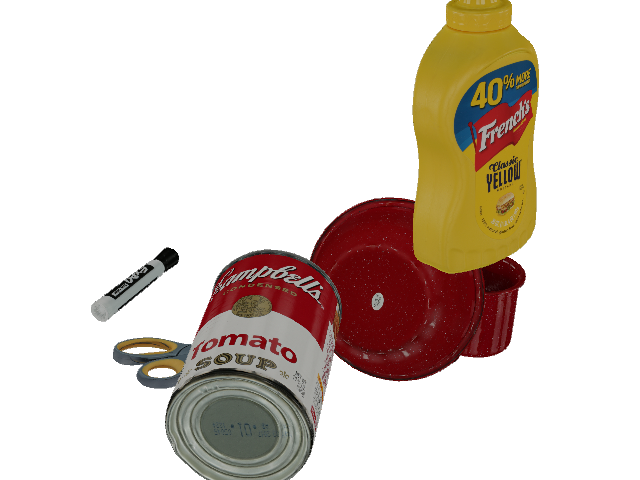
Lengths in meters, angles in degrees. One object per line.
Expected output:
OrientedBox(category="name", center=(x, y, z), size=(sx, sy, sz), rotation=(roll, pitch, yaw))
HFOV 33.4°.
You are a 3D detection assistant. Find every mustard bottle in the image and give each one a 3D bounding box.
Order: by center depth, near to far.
OrientedBox(category="mustard bottle", center=(0.102, -0.080, 0.695), size=(0.096, 0.192, 0.058), rotation=(-22, 32, -32))

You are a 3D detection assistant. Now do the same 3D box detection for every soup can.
OrientedBox(category="soup can", center=(-0.030, 0.059, 0.505), size=(0.068, 0.068, 0.102), rotation=(0, 30, 9))

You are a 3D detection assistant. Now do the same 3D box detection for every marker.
OrientedBox(category="marker", center=(-0.166, 0.038, 0.973), size=(0.020, 0.020, 0.121), rotation=(0, 24, 28))

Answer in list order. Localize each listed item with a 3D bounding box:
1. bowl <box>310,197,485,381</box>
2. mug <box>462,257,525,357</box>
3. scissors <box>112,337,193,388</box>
OrientedBox(category="bowl", center=(0.054, 0.046, 0.902), size=(0.162, 0.162, 0.055), rotation=(0, 6, 21))
OrientedBox(category="mug", center=(0.155, 0.060, 1.099), size=(0.093, 0.081, 0.117), rotation=(-3, 28, -10))
OrientedBox(category="scissors", center=(-0.125, 0.131, 1.173), size=(0.201, 0.016, 0.096), rotation=(2, 26, -19))
